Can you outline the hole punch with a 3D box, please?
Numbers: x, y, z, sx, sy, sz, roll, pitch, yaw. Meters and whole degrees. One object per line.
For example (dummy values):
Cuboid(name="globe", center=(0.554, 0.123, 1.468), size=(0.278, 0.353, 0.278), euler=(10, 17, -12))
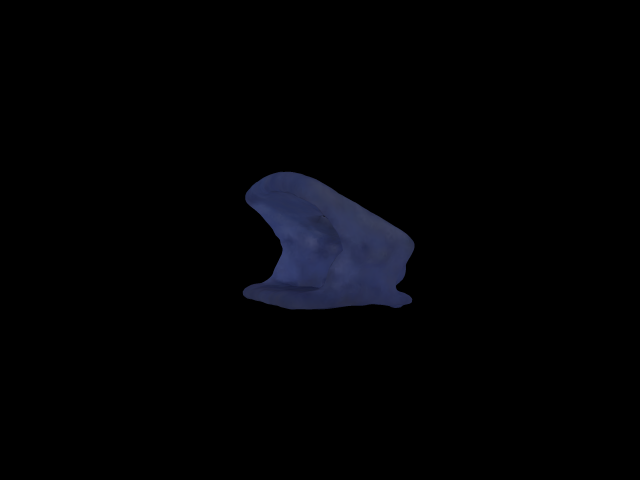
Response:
Cuboid(name="hole punch", center=(0.004, 0.001, 0.400), size=(0.101, 0.091, 0.108), euler=(0, 0, -28))
